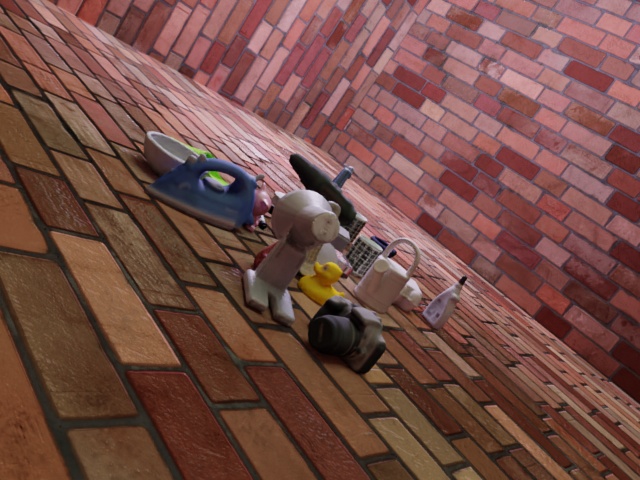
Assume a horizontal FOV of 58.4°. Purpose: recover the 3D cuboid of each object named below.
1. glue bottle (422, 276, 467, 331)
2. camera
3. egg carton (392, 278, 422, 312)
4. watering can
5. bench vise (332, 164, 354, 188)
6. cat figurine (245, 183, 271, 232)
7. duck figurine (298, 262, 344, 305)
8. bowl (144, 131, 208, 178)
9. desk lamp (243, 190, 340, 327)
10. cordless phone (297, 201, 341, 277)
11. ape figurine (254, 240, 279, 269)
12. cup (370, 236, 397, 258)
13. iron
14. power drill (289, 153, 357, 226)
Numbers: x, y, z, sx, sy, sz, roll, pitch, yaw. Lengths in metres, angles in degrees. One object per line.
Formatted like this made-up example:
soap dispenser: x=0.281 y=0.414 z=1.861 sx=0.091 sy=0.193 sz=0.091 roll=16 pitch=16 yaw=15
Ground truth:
glue bottle: x=0.369 y=0.174 z=1.652 sx=0.037 sy=0.173 sz=0.078 roll=27 pitch=15 yaw=-31
camera: x=0.039 y=0.158 z=1.036 sx=0.137 sy=0.100 sz=0.142 roll=20 pitch=20 yaw=-49
egg carton: x=0.234 y=0.144 z=1.652 sx=0.107 sy=0.069 sz=0.150 roll=32 pitch=13 yaw=-12
watering can: x=0.179 y=0.083 z=1.451 sx=0.101 sy=0.194 sz=0.173 roll=36 pitch=13 yaw=4
bench vise: x=0.041 y=-0.143 z=1.866 sx=0.121 sy=0.219 sz=0.207 roll=33 pitch=13 yaw=-7
cat figurine: x=-0.155 y=-0.086 z=1.393 sx=0.067 sy=0.117 sz=0.127 roll=32 pitch=13 yaw=-10
duck figurine: x=0.016 y=0.092 z=1.250 sx=0.104 sy=0.086 sz=0.077 roll=35 pitch=13 yaw=3
bowl: x=-0.349 y=-0.181 z=1.349 sx=0.167 sy=0.074 sz=0.167 roll=33 pitch=13 yaw=-8
desk lamp: x=-0.046 y=0.018 z=1.075 sx=0.118 sy=0.213 sz=0.203 roll=30 pitch=13 yaw=-20
cordless phone: x=0.012 y=0.005 z=1.334 sx=0.148 sy=0.185 sz=0.094 roll=19 pitch=20 yaw=-50
ape figurine: x=-0.089 y=0.035 z=1.178 sx=0.078 sy=0.092 sz=0.076 roll=22 pitch=18 yaw=-44
cup: x=0.184 y=0.051 z=1.805 sx=0.118 sy=0.095 sz=0.091 roll=23 pitch=17 yaw=-42
iron: x=-0.240 y=-0.122 z=1.258 sx=0.259 sy=0.141 sz=0.118 roll=21 pitch=19 yaw=-47
power drill: x=-0.030 y=-0.083 z=1.495 sx=0.230 sy=0.208 sz=0.075 roll=34 pitch=13 yaw=-5
